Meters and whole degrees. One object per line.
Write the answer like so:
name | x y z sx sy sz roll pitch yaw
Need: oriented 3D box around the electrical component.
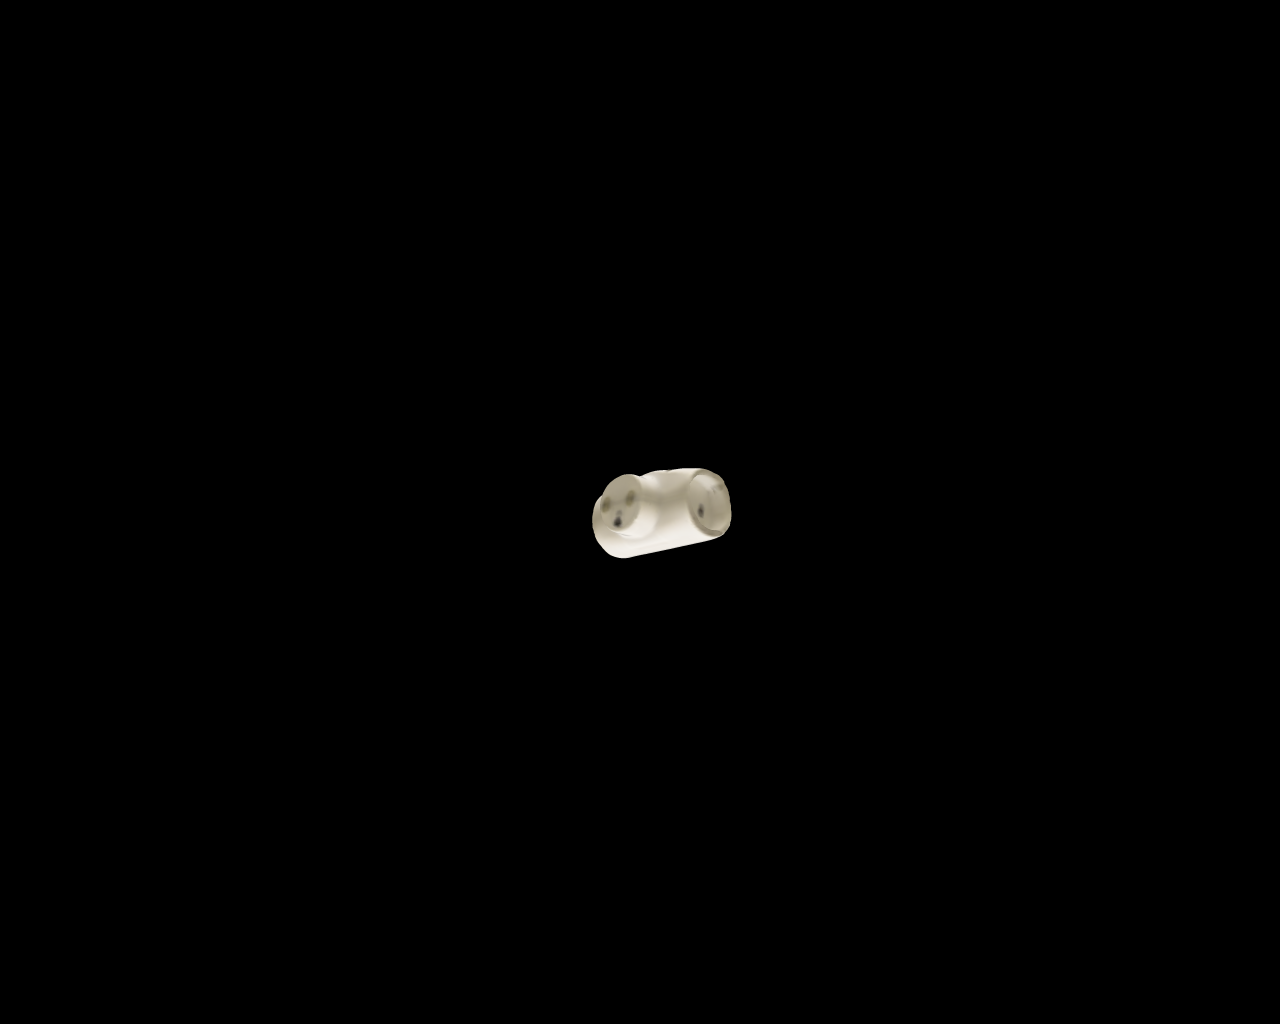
electrical component | 0.001 -0.003 0.650 0.077 0.043 0.079 -14 -21 40
